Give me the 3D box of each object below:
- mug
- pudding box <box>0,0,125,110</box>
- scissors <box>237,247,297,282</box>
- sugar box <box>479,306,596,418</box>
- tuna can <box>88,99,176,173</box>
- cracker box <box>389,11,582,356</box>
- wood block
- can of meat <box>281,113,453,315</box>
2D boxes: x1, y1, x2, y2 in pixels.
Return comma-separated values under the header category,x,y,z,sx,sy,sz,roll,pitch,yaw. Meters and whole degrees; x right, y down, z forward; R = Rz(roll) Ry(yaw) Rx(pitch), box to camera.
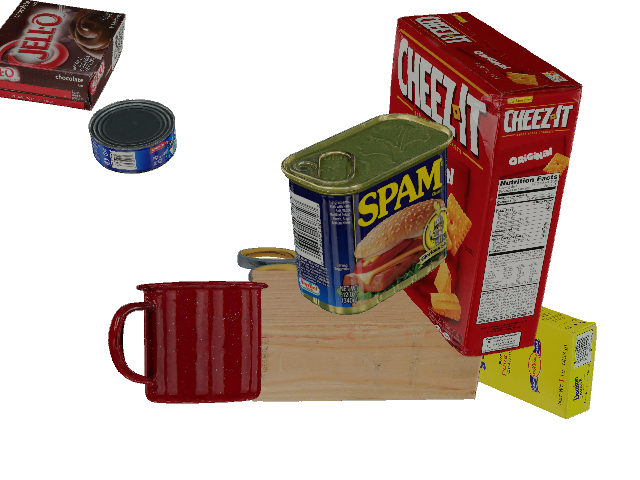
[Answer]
category,x,y,z,sx,sy,sz,roll,pitch,yaw
mug,-0.092,0.071,0.744,0.117,0.081,0.093,3,-7,-38
pudding box,-0.214,-0.152,0.864,0.090,0.039,0.113,9,35,0
scissors,0.006,0.031,1.170,0.202,0.016,0.096,4,23,5
sugar box,0.194,0.107,1.089,0.048,0.093,0.177,-12,20,-41
tuna can,-0.187,-0.104,1.071,0.086,0.034,0.086,0,41,0
cracker box,0.108,-0.044,0.809,0.072,0.214,0.164,-9,32,-21
wood block,0.039,0.088,0.987,0.206,0.090,0.091,0,31,-7
can of meat,0.030,-0.016,0.618,0.101,0.084,0.058,-27,37,-35
